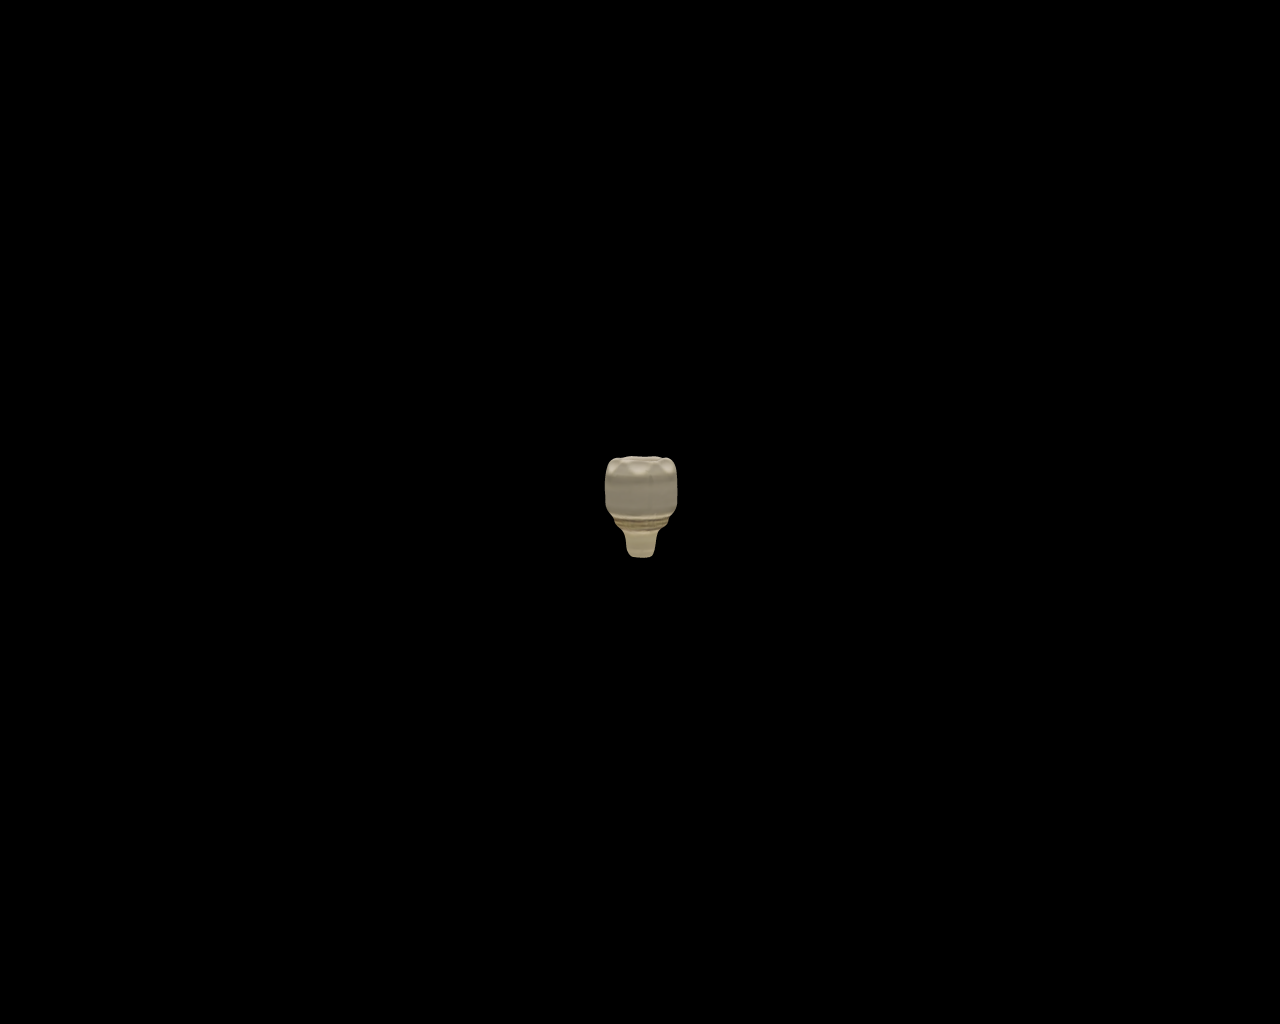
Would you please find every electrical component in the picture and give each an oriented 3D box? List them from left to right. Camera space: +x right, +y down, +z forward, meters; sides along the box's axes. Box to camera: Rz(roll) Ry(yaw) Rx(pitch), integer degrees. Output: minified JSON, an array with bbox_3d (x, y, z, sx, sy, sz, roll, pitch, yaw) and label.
[{"bbox_3d":[0.001,-0.003,0.650,0.043,0.062,0.043,0,7,0],"label":"electrical component"}]
